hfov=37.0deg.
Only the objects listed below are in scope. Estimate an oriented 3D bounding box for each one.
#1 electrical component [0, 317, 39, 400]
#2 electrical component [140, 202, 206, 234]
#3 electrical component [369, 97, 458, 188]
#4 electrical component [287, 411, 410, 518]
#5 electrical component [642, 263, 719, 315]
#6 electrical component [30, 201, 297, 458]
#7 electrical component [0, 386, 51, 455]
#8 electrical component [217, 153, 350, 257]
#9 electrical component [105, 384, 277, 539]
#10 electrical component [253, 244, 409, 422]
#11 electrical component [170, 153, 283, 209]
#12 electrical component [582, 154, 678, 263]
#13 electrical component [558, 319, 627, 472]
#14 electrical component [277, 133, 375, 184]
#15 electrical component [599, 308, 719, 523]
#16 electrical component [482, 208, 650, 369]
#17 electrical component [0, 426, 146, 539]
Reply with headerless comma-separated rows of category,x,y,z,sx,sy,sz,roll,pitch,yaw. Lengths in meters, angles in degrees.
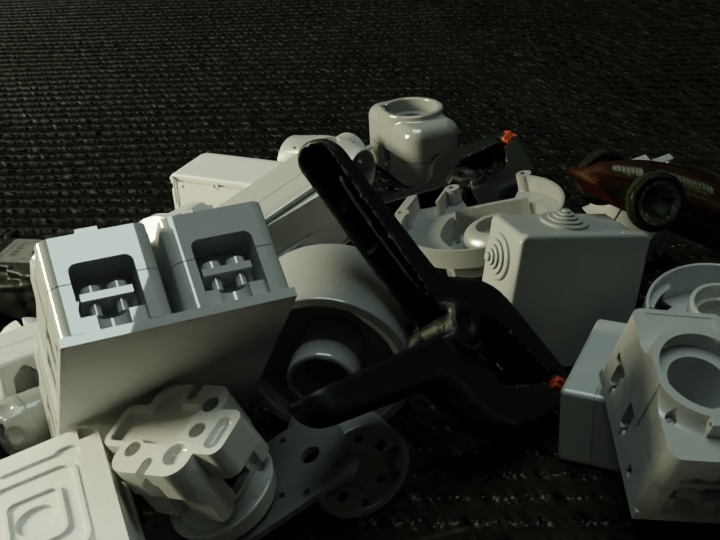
electrical component,-0.207,0.054,0.683,0.066,0.047,0.077,-21,32,-30
electrical component,-0.121,-0.006,0.756,0.080,0.080,0.051,11,25,26
electrical component,0.048,-0.120,0.978,0.054,0.059,0.095,-14,29,-20
electrical component,-0.009,0.096,0.574,0.055,0.055,0.047,-15,26,-21
electrical component,0.218,0.043,0.665,0.099,0.064,0.099,-1,41,1
electrical component,-0.109,0.037,0.553,0.105,0.186,0.060,-12,67,-21
electrical component,-0.184,0.084,0.638,0.061,0.035,0.035,-21,32,-35
electrical component,-0.047,-0.039,0.802,0.096,0.061,0.061,-36,38,-17
electrical component,-0.076,0.094,0.514,0.078,0.057,0.058,-3,42,37
electrical component,-0.017,0.046,0.618,0.108,0.108,0.060,1,34,9
electrical component,-0.094,-0.054,0.864,0.096,0.061,0.061,9,30,22
electrical component,0.208,-0.044,0.798,0.042,0.081,0.063,-21,62,-28
electrical component,0.160,0.073,0.606,0.076,0.047,0.083,9,30,23
electrical component,-0.020,-0.099,0.961,0.077,0.043,0.079,15,33,31
electrical component,0.206,0.072,0.530,0.150,0.061,0.089,5,46,-7
electrical component,0.123,0.011,0.672,0.100,0.099,0.048,-2,23,-20
electrical component,-0.140,0.135,0.497,0.078,0.057,0.113,-22,31,-12
